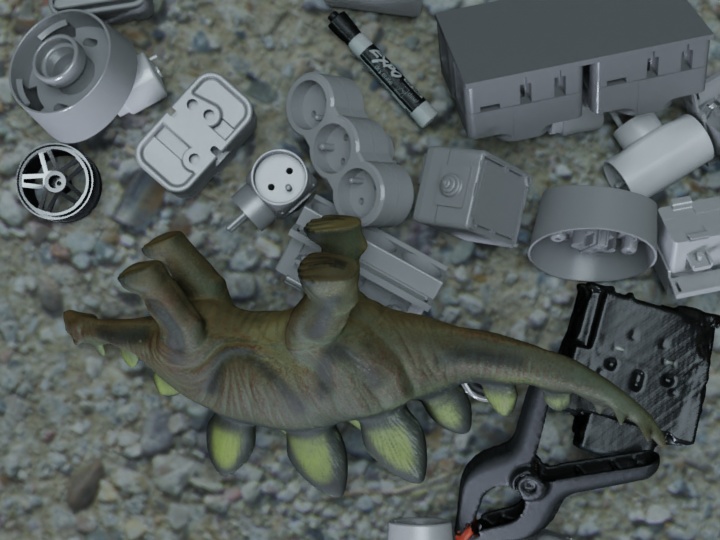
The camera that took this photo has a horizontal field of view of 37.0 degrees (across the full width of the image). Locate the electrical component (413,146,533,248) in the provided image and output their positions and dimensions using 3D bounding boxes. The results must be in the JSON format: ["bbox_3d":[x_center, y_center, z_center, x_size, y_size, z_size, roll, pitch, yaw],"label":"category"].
[{"bbox_3d":[0.083,-0.059,0.842,0.061,0.096,0.061,11,87,37],"label":"electrical component"}]

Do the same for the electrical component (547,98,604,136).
[{"bbox_3d":[0.163,-0.129,0.877,0.078,0.040,0.040,-11,88,-1],"label":"electrical component"}]

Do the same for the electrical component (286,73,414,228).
[{"bbox_3d":[0.002,-0.095,0.861,0.052,0.074,0.138,-41,66,33],"label":"electrical component"}]

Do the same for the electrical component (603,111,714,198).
[{"bbox_3d":[0.233,-0.104,0.876,0.077,0.043,0.079,-31,81,-3],"label":"electrical component"}]

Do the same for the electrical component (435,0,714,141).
[{"bbox_3d":[0.163,-0.166,0.840,0.186,0.060,0.105,-12,43,-2],"label":"electrical component"}]

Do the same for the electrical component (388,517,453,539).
[{"bbox_3d":[0.048,0.223,0.854,0.055,0.055,0.047,0,84,-1],"label":"electrical component"}]

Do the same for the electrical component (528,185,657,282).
[{"bbox_3d":[0.185,-0.029,0.847,0.099,0.099,0.064,9,81,-1],"label":"electrical component"}]

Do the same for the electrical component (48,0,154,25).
[{"bbox_3d":[-0.215,-0.258,0.867,0.078,0.057,0.113,-9,88,-1],"label":"electrical component"}]

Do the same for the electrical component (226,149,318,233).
[{"bbox_3d":[-0.075,-0.057,0.851,0.079,0.077,0.043,-42,89,-2],"label":"electrical component"}]

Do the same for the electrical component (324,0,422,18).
[{"bbox_3d":[0.006,-0.245,0.872,0.096,0.061,0.061,9,87,7],"label":"electrical component"}]

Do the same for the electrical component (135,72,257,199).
[{"bbox_3d":[-0.129,-0.106,0.861,0.054,0.059,0.095,42,88,1],"label":"electrical component"}]

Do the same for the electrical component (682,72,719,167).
[{"bbox_3d":[0.296,-0.117,0.860,0.042,0.063,0.081,-30,130,-1],"label":"electrical component"}]

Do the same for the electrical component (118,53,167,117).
[{"bbox_3d":[-0.193,-0.144,0.871,0.078,0.040,0.040,-29,88,-2],"label":"electrical component"}]

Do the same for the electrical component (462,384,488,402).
[{"bbox_3d":[0.099,0.081,0.859,0.045,0.055,0.045,0,88,-1],"label":"electrical component"}]

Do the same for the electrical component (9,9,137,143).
[{"bbox_3d":[-0.222,-0.151,0.842,0.099,0.064,0.099,-6,70,17],"label":"electrical component"}]

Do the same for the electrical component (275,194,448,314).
[{"bbox_3d":[0.000,0.000,0.856,0.121,0.078,0.063,29,109,0],"label":"electrical component"}]

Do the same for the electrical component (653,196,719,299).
[{"bbox_3d":[0.299,-0.028,0.857,0.121,0.063,0.078,-11,47,-1],"label":"electrical component"}]

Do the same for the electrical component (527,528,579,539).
[{"bbox_3d":[0.148,0.258,0.853,0.059,0.053,0.095,19,88,0],"label":"electrical component"}]
